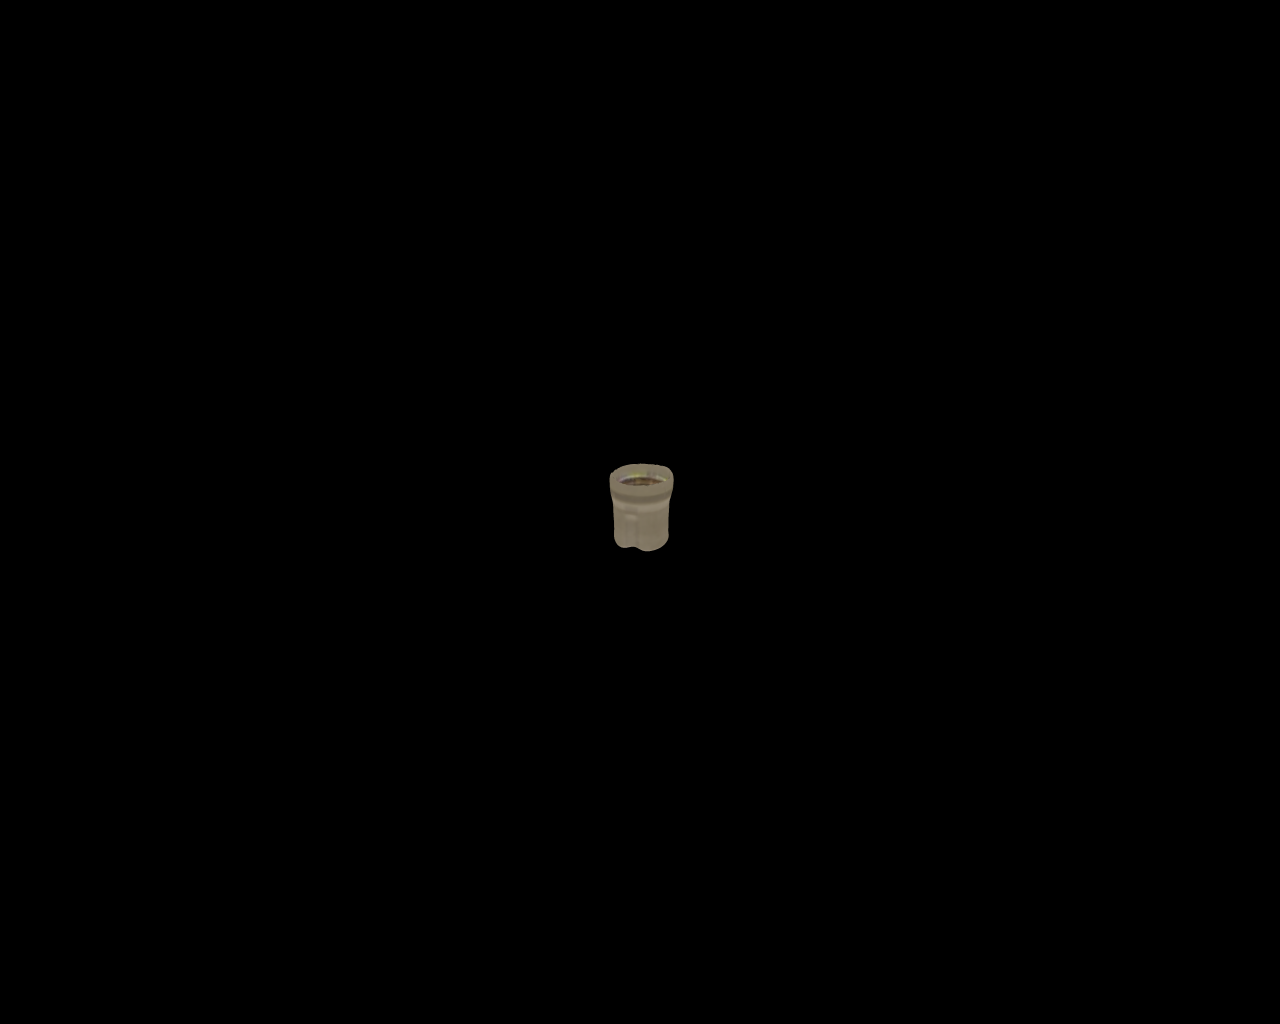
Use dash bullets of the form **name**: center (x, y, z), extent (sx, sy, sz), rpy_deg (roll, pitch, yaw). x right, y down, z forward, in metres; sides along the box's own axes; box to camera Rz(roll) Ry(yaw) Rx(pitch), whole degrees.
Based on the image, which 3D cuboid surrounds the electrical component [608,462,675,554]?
- **electrical component**: center (0.001, -0.003, 0.650), extent (0.040, 0.046, 0.040), rpy_deg (0, 22, 0)
